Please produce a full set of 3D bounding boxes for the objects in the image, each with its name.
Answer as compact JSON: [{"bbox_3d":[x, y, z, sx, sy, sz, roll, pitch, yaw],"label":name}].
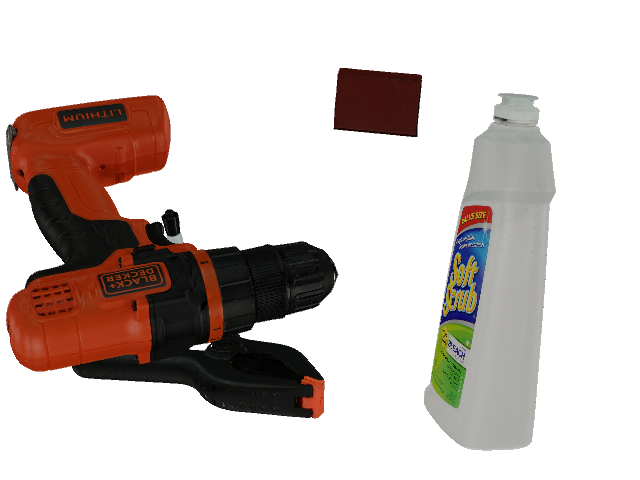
[{"bbox_3d":[0.127,0.019,0.776,0.068,0.251,0.103,1,14,-13],"label":"bleach bottle"},{"bbox_3d":[0.052,-0.126,0.972,0.078,0.051,0.053,6,16,4],"label":"foam brick"},{"bbox_3d":[-0.102,-0.012,0.633,0.184,0.057,0.188,-10,44,-20],"label":"power drill"},{"bbox_3d":[-0.076,0.098,0.881,0.210,0.036,0.164,11,21,31],"label":"clamp"},{"bbox_3d":[-0.160,0.019,1.206,0.020,0.121,0.020,-6,30,3],"label":"marker"}]
